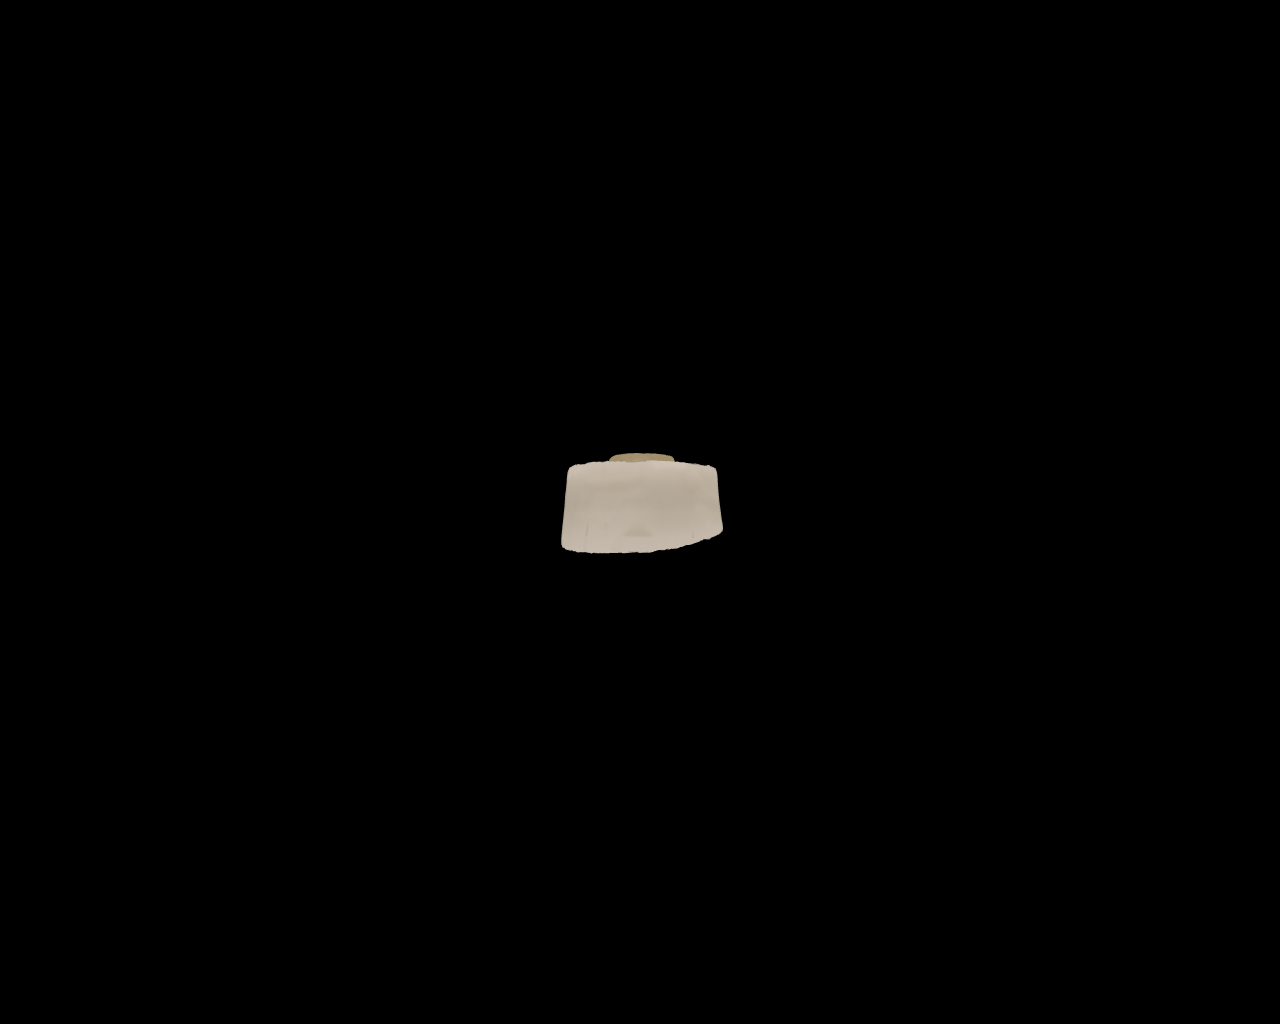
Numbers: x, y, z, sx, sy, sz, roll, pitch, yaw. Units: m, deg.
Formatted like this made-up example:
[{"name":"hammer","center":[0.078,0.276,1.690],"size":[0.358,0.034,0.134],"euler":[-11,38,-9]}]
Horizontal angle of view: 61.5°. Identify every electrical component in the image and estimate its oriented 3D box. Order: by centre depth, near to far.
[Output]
[{"name":"electrical component","center":[0.001,-0.003,0.650],"size":[0.099,0.064,0.099],"euler":[0,-3,0]}]
